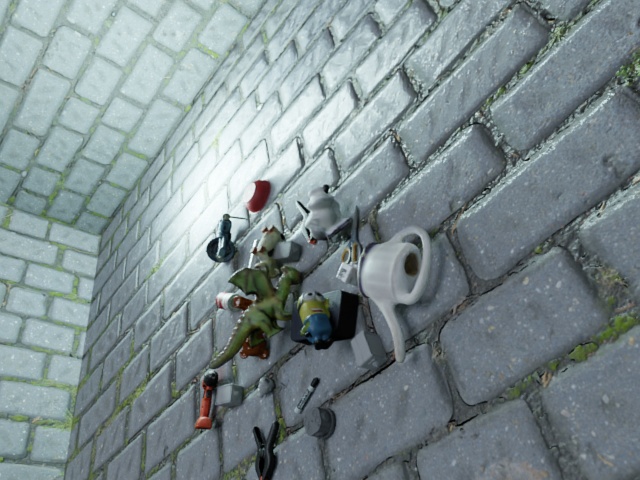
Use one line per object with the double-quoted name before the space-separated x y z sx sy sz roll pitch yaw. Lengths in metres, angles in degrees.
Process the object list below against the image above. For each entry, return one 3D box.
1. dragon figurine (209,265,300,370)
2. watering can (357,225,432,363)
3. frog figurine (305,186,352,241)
"dragon figurine" -0.212 0.208 1.640 0.243 0.415 0.120 62 149 4
"watering can" 0.181 0.124 1.323 0.224 0.103 0.351 -2 68 54
"frog figurine" 0.005 -0.082 1.637 0.139 0.160 0.121 -39 -5 -17
